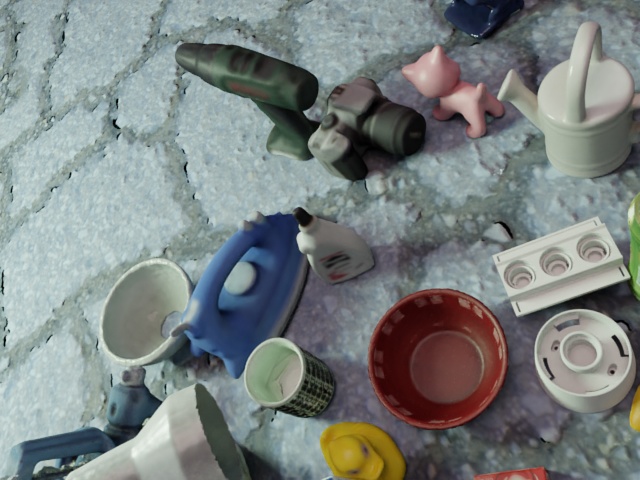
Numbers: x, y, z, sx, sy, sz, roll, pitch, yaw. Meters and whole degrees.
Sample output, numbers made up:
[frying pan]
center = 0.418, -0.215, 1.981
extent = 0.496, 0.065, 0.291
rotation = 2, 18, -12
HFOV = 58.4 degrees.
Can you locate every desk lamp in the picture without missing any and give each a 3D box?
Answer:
[desk lamp]
center = -0.162, 0.268, 0.653
extent = 0.203, 0.214, 0.117
rotation = -33, 54, 8

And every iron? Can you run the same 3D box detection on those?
[iron]
center = -0.104, 0.047, 0.783
extent = 0.118, 0.142, 0.258
rotation = 18, 74, 33

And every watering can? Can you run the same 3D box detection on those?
[watering can]
center = 0.294, -0.160, 0.654
extent = 0.172, 0.195, 0.101
rotation = -8, 61, 24

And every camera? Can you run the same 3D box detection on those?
[camera]
center = 0.071, -0.161, 0.827
extent = 0.136, 0.101, 0.143
rotation = 26, 79, 35

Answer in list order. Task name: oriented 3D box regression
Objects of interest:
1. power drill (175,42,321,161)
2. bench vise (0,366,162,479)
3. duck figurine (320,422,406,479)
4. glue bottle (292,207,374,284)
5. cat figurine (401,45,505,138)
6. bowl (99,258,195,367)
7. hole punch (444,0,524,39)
[power drill]
center = -0.086, -0.211, 0.867
extent = 0.228, 0.209, 0.076
rotation = 17, 74, 33
[bench vise]
center = -0.299, 0.258, 0.725
extent = 0.121, 0.220, 0.207
rotation = -10, 61, 23
[duck figurine]
center = 0.037, 0.241, 0.644
extent = 0.104, 0.086, 0.077
rotation = 21, 76, 34
[glue bottle]
center = 0.007, 0.003, 0.730
extent = 0.078, 0.174, 0.037
rotation = -27, 56, 12
[cat figurine]
center = 0.180, -0.214, 0.788
extent = 0.127, 0.118, 0.067
rotation = 35, 84, 36
[bowl]
center = -0.243, 0.116, 0.860
extent = 0.167, 0.075, 0.167
rotation = -12, 60, 22
[hole punch]
center = 0.238, -0.379, 0.861
extent = 0.101, 0.091, 0.108
rotation = -40, 54, 3
